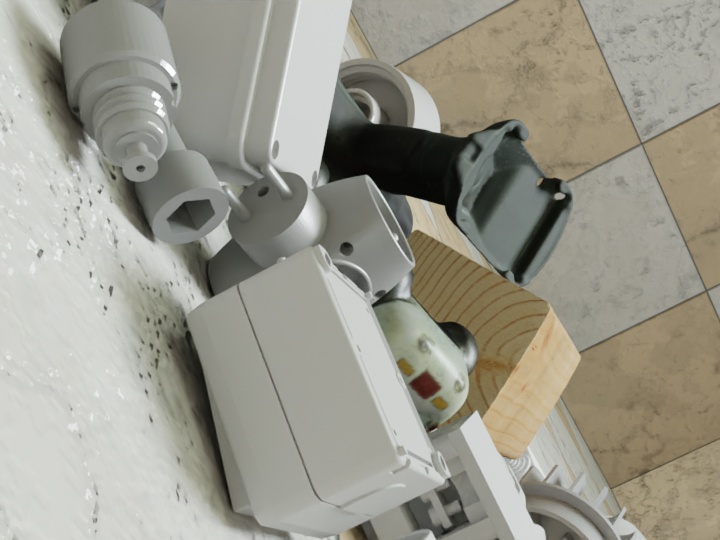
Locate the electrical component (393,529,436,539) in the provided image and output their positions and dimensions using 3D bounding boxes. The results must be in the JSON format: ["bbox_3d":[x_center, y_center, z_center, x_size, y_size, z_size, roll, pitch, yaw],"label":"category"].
[{"bbox_3d":[0.021,0.139,0.376,0.077,0.044,0.079,63,9,5],"label":"electrical component"}]

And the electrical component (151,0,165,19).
[{"bbox_3d":[-0.105,-0.154,0.536,0.062,0.048,0.048,48,16,-37],"label":"electrical component"}]

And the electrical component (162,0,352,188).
[{"bbox_3d":[-0.046,-0.095,0.473,0.078,0.057,0.113,28,72,-75],"label":"electrical component"}]

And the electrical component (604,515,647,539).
[{"bbox_3d":[0.172,0.231,0.793,0.108,0.108,0.060,58,4,-31],"label":"electrical component"}]

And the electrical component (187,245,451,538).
[{"bbox_3d":[-0.020,0.040,0.378,0.096,0.061,0.062,66,10,24],"label":"electrical component"}]

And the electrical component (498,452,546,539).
[{"bbox_3d":[0.071,0.145,0.612,0.078,0.058,0.057,52,11,-52],"label":"electrical component"}]

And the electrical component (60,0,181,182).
[{"bbox_3d":[-0.084,-0.063,0.385,0.040,0.040,0.078,52,14,-50],"label":"electrical component"}]

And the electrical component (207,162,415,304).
[{"bbox_3d":[-0.028,-0.013,0.441,0.079,0.077,0.044,53,12,-44],"label":"electrical component"}]

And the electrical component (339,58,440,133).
[{"bbox_3d":[0.003,-0.115,0.852,0.108,0.108,0.060,66,15,19],"label":"electrical component"}]

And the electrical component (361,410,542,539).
[{"bbox_3d":[0.056,0.149,0.495,0.150,0.062,0.089,64,9,7],"label":"electrical component"}]

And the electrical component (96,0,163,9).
[{"bbox_3d":[-0.103,-0.145,0.485,0.047,0.055,0.055,55,11,-23],"label":"electrical component"}]

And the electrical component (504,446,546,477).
[{"bbox_3d":[0.140,0.202,0.866,0.099,0.048,0.099,59,8,-26],"label":"electrical component"}]
